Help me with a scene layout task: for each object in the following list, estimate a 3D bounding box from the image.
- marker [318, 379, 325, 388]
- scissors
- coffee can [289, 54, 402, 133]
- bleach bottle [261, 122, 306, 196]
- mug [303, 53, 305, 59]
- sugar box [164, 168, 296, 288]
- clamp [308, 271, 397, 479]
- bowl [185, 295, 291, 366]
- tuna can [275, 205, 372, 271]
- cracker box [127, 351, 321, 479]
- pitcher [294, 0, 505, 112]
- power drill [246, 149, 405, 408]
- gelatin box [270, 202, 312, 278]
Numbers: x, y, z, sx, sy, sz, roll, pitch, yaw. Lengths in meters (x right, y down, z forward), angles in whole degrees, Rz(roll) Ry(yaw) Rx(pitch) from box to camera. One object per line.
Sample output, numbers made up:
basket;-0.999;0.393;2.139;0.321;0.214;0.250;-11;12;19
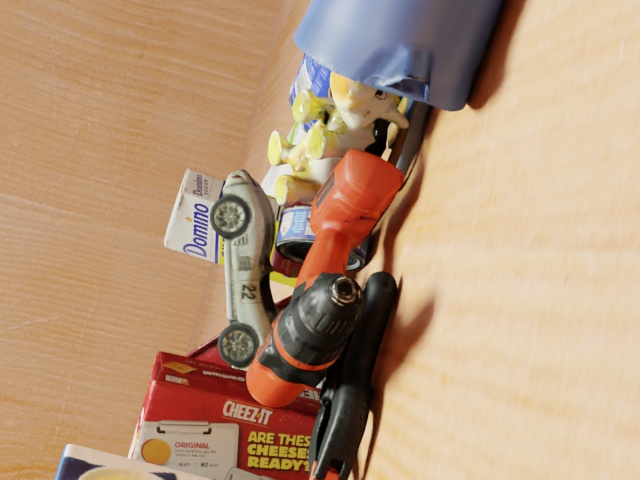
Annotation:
marker;0.010;0.109;0.950;0.020;0.020;0.121;145;139;-76
scissors;0.089;-0.134;0.885;0.096;0.016;0.202;-91;19;-60
coffee can;0.038;-0.160;0.962;0.140;0.102;0.102;120;163;-59
bleach bottle;-0.017;-0.111;1.351;0.251;0.068;0.102;119;163;-49
mug;0.031;-0.221;1.173;0.117;0.081;0.093;134;150;-71
sugar box;-0.073;-0.007;1.145;0.093;0.176;0.048;115;167;-45
clamp;0.024;0.108;0.815;0.171;0.039;0.120;-82;8;-45
bowl;-0.067;0.115;1.138;0.055;0.162;0.162;61;162;6
tuna can;0.003;0.000;0.966;0.086;0.086;0.033;131;152;-70
cracker box;-0.087;0.216;0.905;0.072;0.164;0.214;-107;34;-70
pitcher;0.081;-0.225;0.737;0.144;0.149;0.243;-11;-51;-55
power drill;0.008;0.023;0.818;0.185;0.057;0.187;-53;12;55
gelatin box;-0.007;0.001;1.051;0.089;0.030;0.073;9;-82;-56
